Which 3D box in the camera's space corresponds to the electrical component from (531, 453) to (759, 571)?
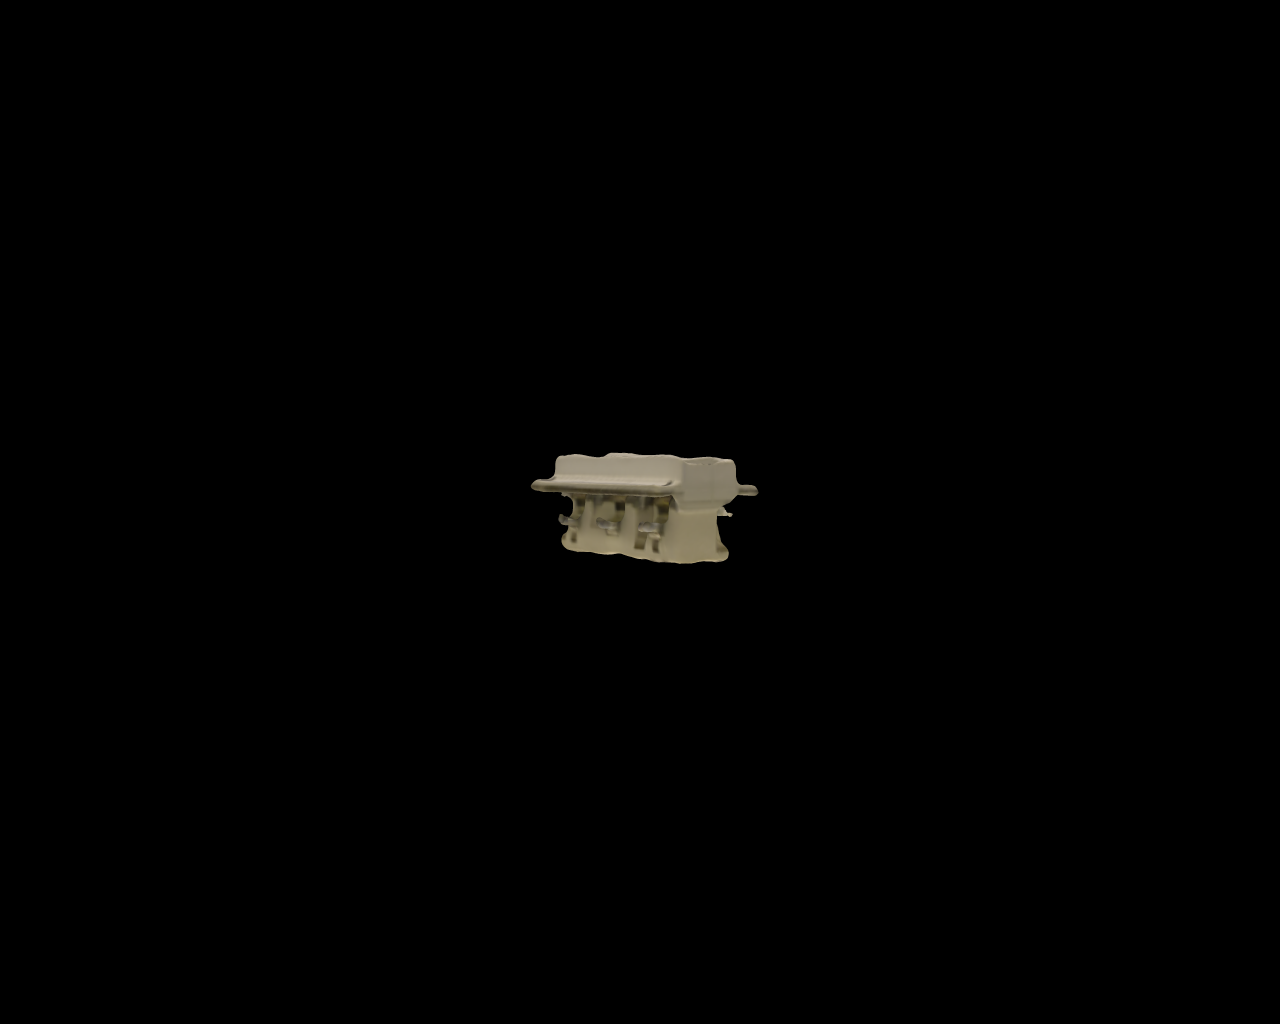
[{"bbox_3d":[0.001,-0.003,0.650,0.079,0.063,0.121,-4,6,-39],"label":"electrical component"}]
